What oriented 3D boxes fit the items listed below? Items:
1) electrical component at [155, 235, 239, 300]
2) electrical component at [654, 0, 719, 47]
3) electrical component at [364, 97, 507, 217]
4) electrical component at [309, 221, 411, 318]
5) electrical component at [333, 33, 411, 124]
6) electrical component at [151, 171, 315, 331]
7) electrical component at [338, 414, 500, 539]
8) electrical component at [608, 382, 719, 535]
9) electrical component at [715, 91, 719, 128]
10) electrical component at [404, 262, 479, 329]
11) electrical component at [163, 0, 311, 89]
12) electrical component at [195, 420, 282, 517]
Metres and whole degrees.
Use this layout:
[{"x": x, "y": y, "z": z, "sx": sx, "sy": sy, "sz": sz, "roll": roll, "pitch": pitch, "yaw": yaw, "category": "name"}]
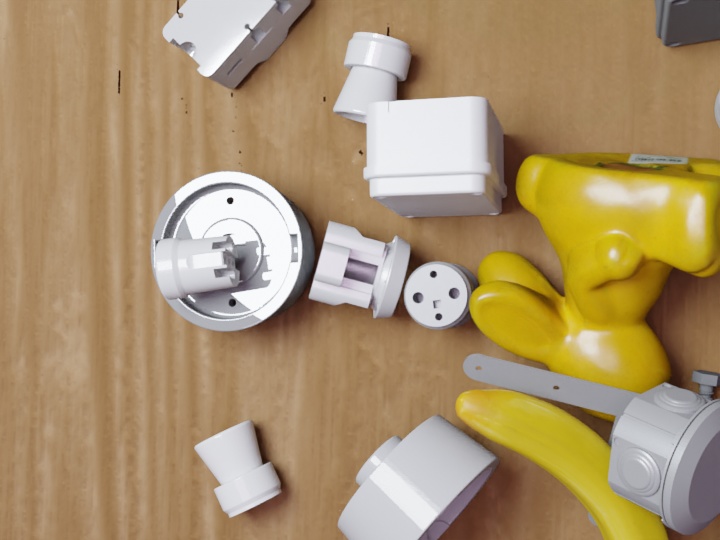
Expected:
[{"x": -0.106, "y": -0.003, "z": 0.702, "sx": 0.046, "sy": 0.040, "sz": 0.040, "roll": -7, "pitch": 87, "yaw": 7, "category": "electrical component"}, {"x": 0.235, "y": -0.184, "z": 0.653, "sx": 0.109, "sy": 0.109, "sz": 0.056, "roll": -7, "pitch": 84, "yaw": 13, "category": "electrical component"}, {"x": 0.051, "y": -0.069, "z": 0.692, "sx": 0.078, "sy": 0.113, "sz": 0.057, "roll": -1, "pitch": 85, "yaw": 13, "category": "electrical component"}, {"x": 0.000, "y": 0.000, "z": 0.723, "sx": 0.057, "sy": 0.078, "sz": 0.058, "roll": 15, "pitch": 92, "yaw": -3, "category": "electrical component"}, {"x": 0.009, "y": -0.130, "z": 0.738, "sx": 0.045, "sy": 0.045, "sz": 0.055, "roll": 13, "pitch": 91, "yaw": 13, "category": "electrical component"}, {"x": -0.083, "y": -0.012, "z": 0.749, "sx": 0.108, "sy": 0.060, "sz": 0.108, "roll": 0, "pitch": 88, "yaw": 13, "category": "electrical component"}, {"x": 0.032, "y": 0.142, "z": 0.696, "sx": 0.060, "sy": 0.108, "sz": 0.108, "roll": 41, "pitch": 98, "yaw": 17, "category": "electrical component"}, {"x": 0.186, "y": 0.108, "z": 0.626, "sx": 0.051, "sy": 0.080, "sz": 0.080, "roll": 22, "pitch": 94, "yaw": 45, "category": "electrical component"}, {"x": 0.290, "y": -0.120, "z": 0.656, "sx": 0.138, "sy": 0.074, "sz": 0.052, "roll": -19, "pitch": 84, "yaw": 12, "category": "electrical component"}, {"x": 0.055, "y": 0.017, "z": 0.718, "sx": 0.045, "sy": 0.055, "sz": 0.045, "roll": 0, "pitch": 89, "yaw": 13, "category": "electrical component"}, {"x": -0.084, "y": -0.178, "z": 0.756, "sx": 0.050, "sy": 0.056, "sz": 0.089, "roll": 45, "pitch": 98, "yaw": 11, "category": "electrical component"}, {"x": -0.085, "y": 0.139, "z": 0.754, "sx": 0.045, "sy": 0.045, "sz": 0.055, "roll": -27, "pitch": 83, "yaw": 11, "category": "electrical component"}]
